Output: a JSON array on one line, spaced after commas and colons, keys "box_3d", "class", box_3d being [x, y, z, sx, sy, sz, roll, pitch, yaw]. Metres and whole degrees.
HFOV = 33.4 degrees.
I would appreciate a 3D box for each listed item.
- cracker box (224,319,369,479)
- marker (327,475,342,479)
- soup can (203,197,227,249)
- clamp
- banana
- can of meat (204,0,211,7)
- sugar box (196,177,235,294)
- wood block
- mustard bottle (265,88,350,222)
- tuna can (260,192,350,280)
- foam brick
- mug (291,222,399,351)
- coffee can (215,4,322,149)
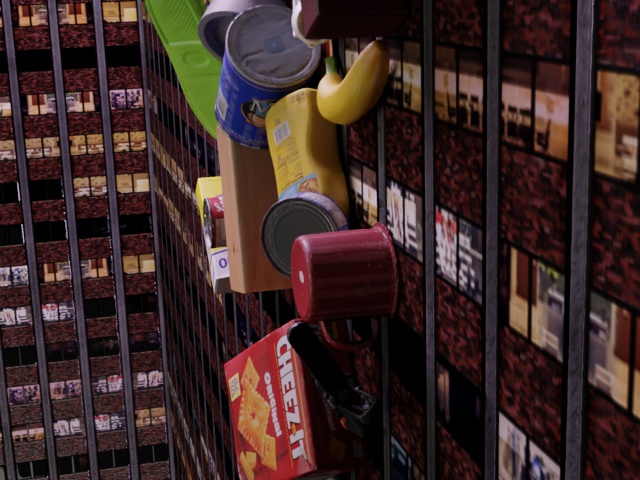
[{"box_3d": [-0.034, 0.192, 1.205, 0.214, 0.072, 0.164, -38, 58, 59], "class": "cracker box"}, {"box_3d": [0.032, 0.293, 1.172, 0.121, 0.020, 0.020, -136, 42, -69], "class": "marker"}, {"box_3d": [-0.099, -0.026, 1.408, 0.069, 0.102, 0.068, 175, 90, -77], "class": "soup can"}, {"box_3d": [0.028, 0.153, 1.024, 0.120, 0.039, 0.171, 50, 174, 34], "class": "clamp"}, {"box_3d": [0.026, -0.142, 0.989, 0.198, 0.037, 0.069, -160, 63, -75], "class": "banana"}, {"box_3d": [-0.133, -0.329, 1.436, 0.057, 0.102, 0.084, 112, 152, -65], "class": "can of meat"}, {"box_3d": [-0.116, -0.011, 1.506, 0.048, 0.093, 0.176, 102, 158, -52], "class": "sugar box"}, {"box_3d": [-0.068, -0.043, 1.304, 0.091, 0.090, 0.206, -179, 84, -75], "class": "wood block"}, {"box_3d": [-0.009, -0.054, 1.113, 0.096, 0.058, 0.191, -29, 66, 53], "class": "mustard bottle"}, {"box_3d": [-0.014, -0.004, 1.055, 0.033, 0.086, 0.086, -32, -57, -61], "class": "tuna can"}, {"box_3d": [0.027, -0.200, 0.878, 0.051, 0.078, 0.053, 136, 129, -73], "class": "foam brick"}, {"box_3d": [0.022, 0.045, 0.982, 0.093, 0.081, 0.117, 135, 129, -73], "class": "mug"}, {"box_3d": [-0.061, -0.179, 1.191, 0.140, 0.102, 0.103, 113, 149, -64], "class": "coffee can"}]
